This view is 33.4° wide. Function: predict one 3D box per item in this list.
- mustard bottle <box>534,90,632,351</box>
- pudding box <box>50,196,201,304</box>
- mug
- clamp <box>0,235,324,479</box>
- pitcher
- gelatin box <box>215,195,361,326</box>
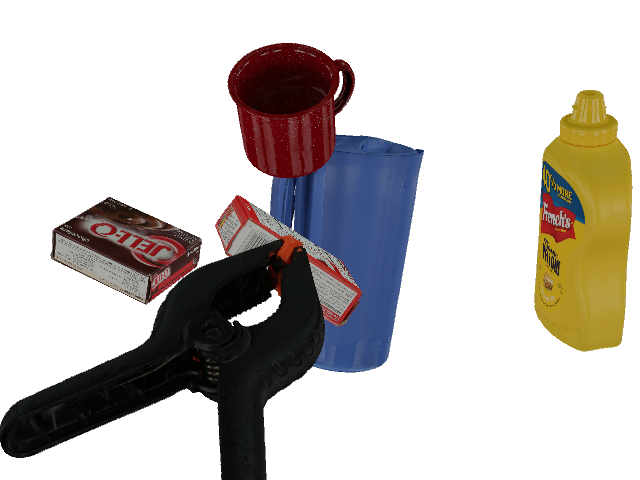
[{"bbox_3d":[0.198,-0.019,0.803,0.058,0.192,0.096,-7,26,-8],"label":"mustard bottle"},{"bbox_3d":[-0.184,0.008,1.013,0.114,0.039,0.089,22,30,17],"label":"pudding box"},{"bbox_3d":[-0.019,-0.114,0.918,0.117,0.081,0.093,-33,56,-22],"label":"mug"},{"bbox_3d":[-0.041,0.060,0.473,0.120,0.039,0.171,28,48,21],"label":"clamp"},{"bbox_3d":[0.022,0.011,1.126,0.149,0.243,0.145,6,13,2],"label":"pitcher"},{"bbox_3d":[-0.021,0.012,0.675,0.089,0.030,0.073,34,6,-16],"label":"gelatin box"}]
